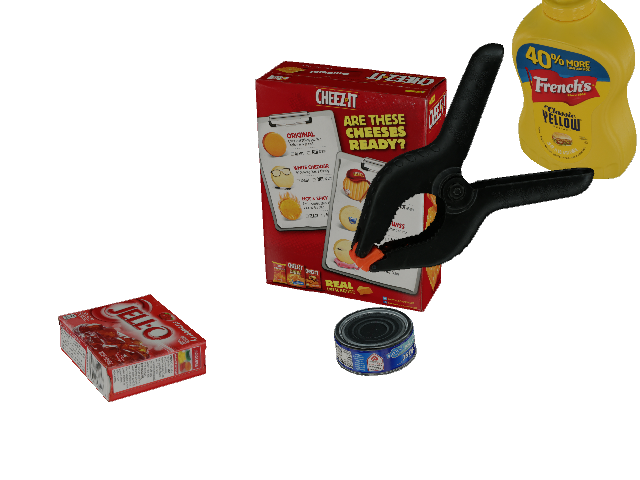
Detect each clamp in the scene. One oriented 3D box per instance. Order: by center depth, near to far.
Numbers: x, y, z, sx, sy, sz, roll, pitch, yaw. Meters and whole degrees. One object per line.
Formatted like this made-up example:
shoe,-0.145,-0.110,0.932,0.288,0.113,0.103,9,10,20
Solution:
clamp,0.098,-0.032,0.715,0.120,0.171,0.039,42,6,-7

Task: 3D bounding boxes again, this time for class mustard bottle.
mustard bottle,0.202,-0.136,0.851,0.096,0.058,0.191,21,-33,31

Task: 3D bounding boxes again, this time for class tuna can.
tuna can,0.057,0.105,1.125,0.086,0.034,0.086,-7,26,3

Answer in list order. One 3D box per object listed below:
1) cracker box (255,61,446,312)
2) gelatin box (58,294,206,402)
cracker box,0.031,-0.051,0.997,0.164,0.214,0.072,9,29,20
gelatin box,-0.131,0.071,0.738,0.073,0.030,0.089,-13,27,-31
